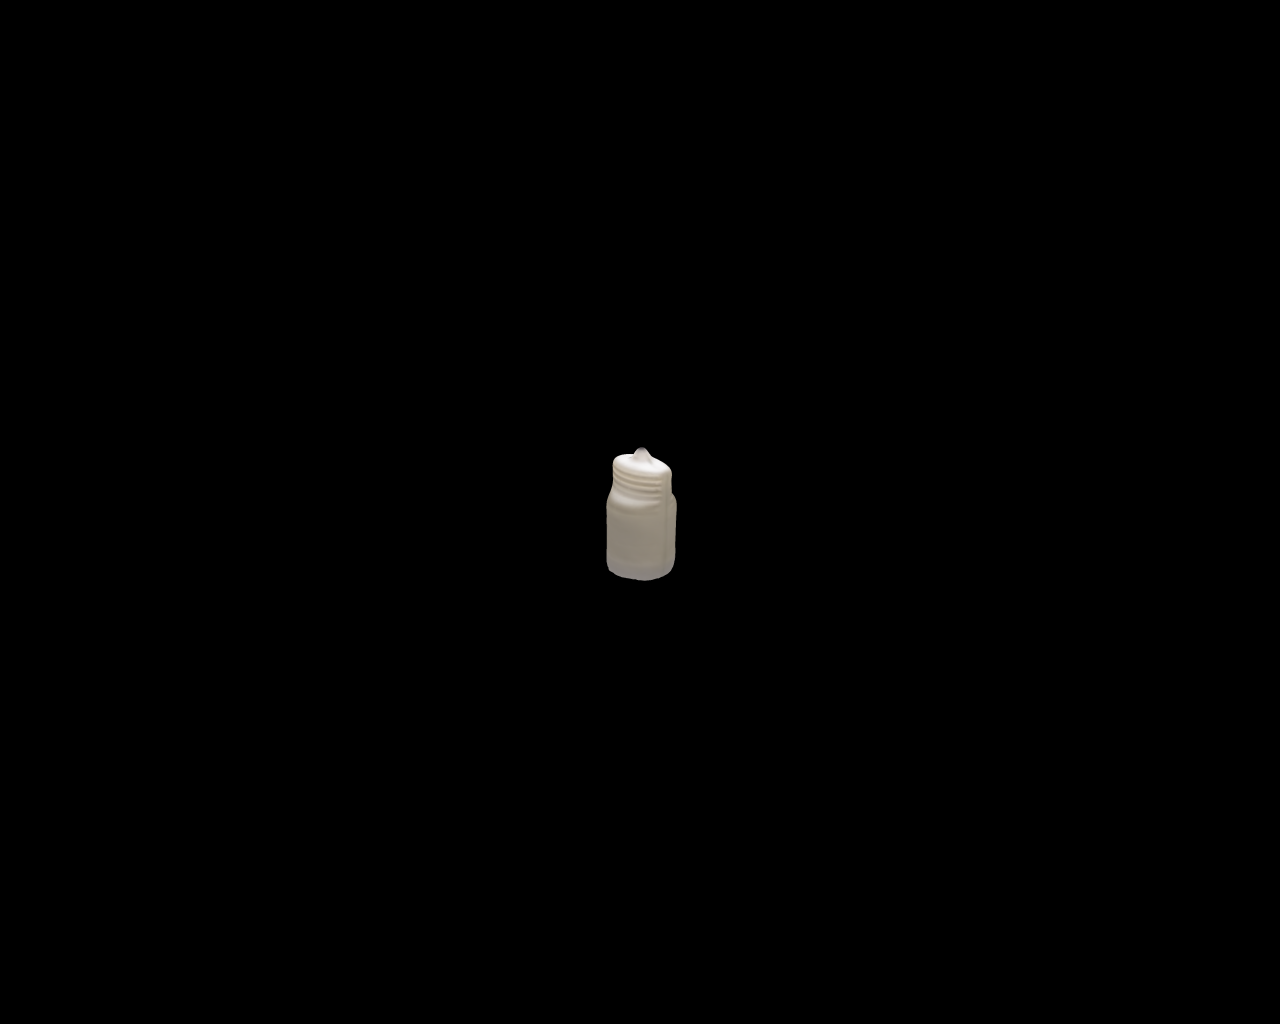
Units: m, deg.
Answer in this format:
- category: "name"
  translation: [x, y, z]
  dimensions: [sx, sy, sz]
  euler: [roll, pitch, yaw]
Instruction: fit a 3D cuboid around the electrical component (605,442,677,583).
- category: "electrical component"
  translation: [0.001, -0.003, 0.650]
  dimensions: [0.043, 0.080, 0.043]
  euler: [0, 24, 0]
